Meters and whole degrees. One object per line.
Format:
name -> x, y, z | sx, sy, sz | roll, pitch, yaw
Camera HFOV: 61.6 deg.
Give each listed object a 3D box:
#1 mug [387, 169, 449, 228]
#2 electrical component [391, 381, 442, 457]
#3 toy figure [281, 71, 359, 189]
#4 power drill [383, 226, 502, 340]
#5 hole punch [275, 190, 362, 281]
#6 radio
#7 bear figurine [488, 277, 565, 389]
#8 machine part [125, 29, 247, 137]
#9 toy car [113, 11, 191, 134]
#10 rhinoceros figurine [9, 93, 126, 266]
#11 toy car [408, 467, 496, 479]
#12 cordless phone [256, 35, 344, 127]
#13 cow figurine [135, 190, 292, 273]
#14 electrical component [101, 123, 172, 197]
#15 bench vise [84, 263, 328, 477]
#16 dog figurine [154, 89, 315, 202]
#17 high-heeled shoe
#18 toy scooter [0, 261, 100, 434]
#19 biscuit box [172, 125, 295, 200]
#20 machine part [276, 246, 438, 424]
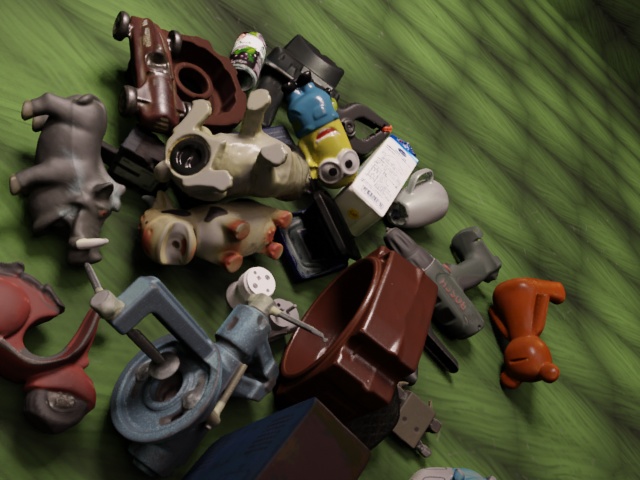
mug -> 0.173, -0.069, 0.965 | 0.081, 0.109, 0.107 | 30, 38, 33
electrical component -> 0.129, 0.250, 0.769 | 0.102, 0.045, 0.078 | 36, 74, -13
toy figure -> 0.004, -0.166, 0.837 | 0.180, 0.082, 0.089 | 63, 21, -5
power drill -> 0.230, 0.045, 0.956 | 0.207, 0.086, 0.232 | -28, 83, -50
hole punch -> -0.002, -0.002, 0.804 | 0.142, 0.092, 0.115 | 62, 15, 14
radio -> -0.069, 0.231, 0.483 | 0.073, 0.229, 0.131 | 47, 47, -2
bear figurine -> 0.384, 0.170, 0.975 | 0.132, 0.120, 0.196 | 15, 56, -37
machine part -> -0.195, -0.226, 0.796 | 0.179, 0.056, 0.179 | 21, 52, -30
toy car -> -0.214, -0.221, 0.690 | 0.089, 0.053, 0.202 | 8, 55, -35
rhinoceros figurine -> -0.274, -0.066, 0.594 | 0.112, 0.073, 0.190 | 0, 86, -20
toy car -> 0.147, 0.351, 0.686 | 0.103, 0.109, 0.162 | 36, 53, 17
cordless phone -> -0.045, -0.245, 0.930 | 0.146, 0.089, 0.184 | 33, 58, -22
cow figurine -> -0.139, -0.014, 0.673 | 0.127, 0.085, 0.195 | 22, 20, 27
electrical component -> -0.236, -0.104, 0.672 | 0.119, 0.075, 0.048 | 29, 48, -18
bench vise -> -0.132, 0.111, 0.538 | 0.223, 0.129, 0.240 | -44, 135, -19
dog figurine -> -0.101, -0.084, 0.692 | 0.172, 0.190, 0.121 | -7, 73, 5
high-heeled shoe -> 0.062, 0.186, 0.757 | 0.086, 0.145, 0.249 | 44, 72, -18
toy scooter -> -0.273, 0.083, 0.520 | 0.183, 0.075, 0.135 | 45, 44, -12
biscuit box -> -0.120, -0.116, 0.783 | 0.202, 0.059, 0.063 | -21, 78, -44
machine part -> 0.039, 0.117, 0.663 | 0.087, 0.201, 0.201 | 40, 45, -10
